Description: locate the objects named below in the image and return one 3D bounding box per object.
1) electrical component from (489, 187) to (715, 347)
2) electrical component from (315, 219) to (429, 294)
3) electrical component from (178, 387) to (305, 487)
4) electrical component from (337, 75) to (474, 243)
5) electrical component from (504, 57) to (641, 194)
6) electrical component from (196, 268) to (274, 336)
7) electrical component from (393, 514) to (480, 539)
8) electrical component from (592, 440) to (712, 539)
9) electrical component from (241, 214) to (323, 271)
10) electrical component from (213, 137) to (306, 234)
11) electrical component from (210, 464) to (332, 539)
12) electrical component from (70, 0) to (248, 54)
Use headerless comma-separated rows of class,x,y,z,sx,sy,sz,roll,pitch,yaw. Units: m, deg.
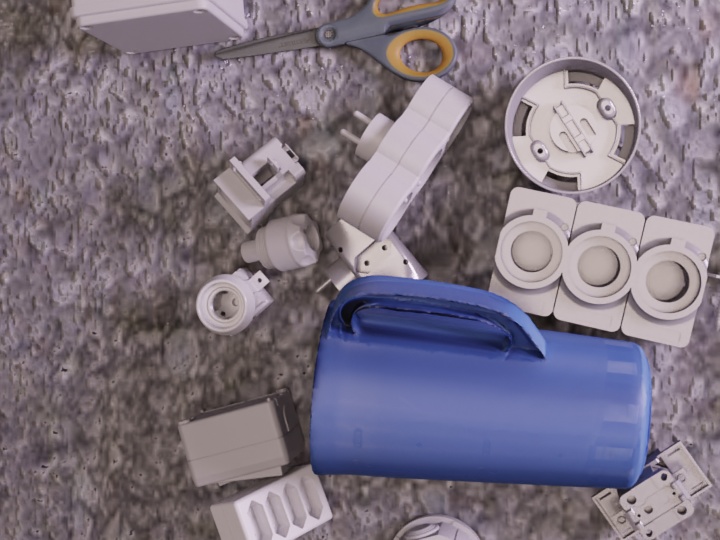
electrical component,0.179,-0.003,0.810,0.150,0.062,0.089,13,94,9
electrical component,0.000,0.000,0.851,0.079,0.043,0.077,-41,85,9
electrical component,-0.099,0.139,0.864,0.096,0.062,0.061,-16,90,10
electrical component,0.021,-0.095,0.820,0.074,0.052,0.138,32,71,7
electrical component,0.159,-0.106,0.808,0.099,0.064,0.099,0,92,10
electrical component,-0.103,0.027,0.864,0.066,0.055,0.048,-41,85,9
electrical component,0.059,0.237,0.846,0.080,0.051,0.080,0,92,10
electrical component,0.221,0.170,0.809,0.081,0.064,0.042,-36,87,9
electrical component,-0.065,-0.020,0.862,0.062,0.043,0.043,-12,90,23
electrical component,-0.078,-0.068,0.850,0.064,0.081,0.042,-39,86,-13
electrical component,-0.081,0.195,0.863,0.076,0.083,0.047,-21,88,48
electrical component,-0.155,-0.212,0.837,0.109,0.109,0.056,-6,89,10
